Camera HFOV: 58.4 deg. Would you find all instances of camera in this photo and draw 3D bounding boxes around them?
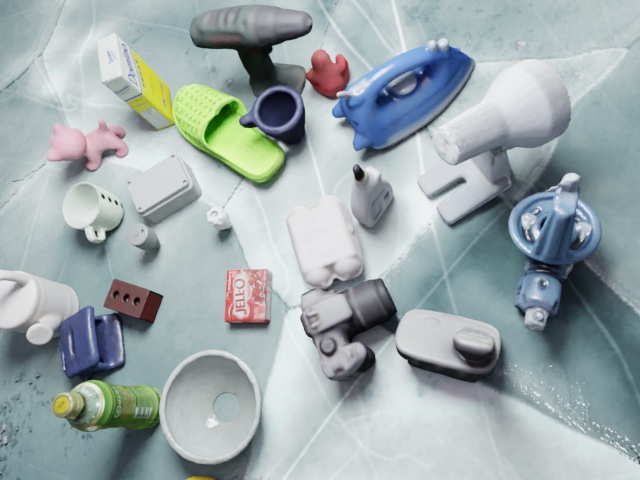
[{"bbox_3d":[0.050,0.124,0.867,0.136,0.101,0.143,-26,69,6],"label":"camera"}]

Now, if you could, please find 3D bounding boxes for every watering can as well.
[{"bbox_3d":[-0.501,0.106,0.962,0.172,0.194,0.101,17,78,19],"label":"watering can"}]

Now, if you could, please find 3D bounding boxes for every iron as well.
[{"bbox_3d":[0.140,-0.263,0.939,0.258,0.142,0.118,-32,68,3],"label":"iron"}]

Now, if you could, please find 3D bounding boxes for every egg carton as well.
[{"bbox_3d":[0.009,0.003,0.931,0.107,0.069,0.150,-21,70,7],"label":"egg carton"}]

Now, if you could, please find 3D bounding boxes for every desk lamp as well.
[{"bbox_3d":[0.245,-0.139,0.836,0.203,0.214,0.117,-34,68,2],"label":"desk lamp"}]

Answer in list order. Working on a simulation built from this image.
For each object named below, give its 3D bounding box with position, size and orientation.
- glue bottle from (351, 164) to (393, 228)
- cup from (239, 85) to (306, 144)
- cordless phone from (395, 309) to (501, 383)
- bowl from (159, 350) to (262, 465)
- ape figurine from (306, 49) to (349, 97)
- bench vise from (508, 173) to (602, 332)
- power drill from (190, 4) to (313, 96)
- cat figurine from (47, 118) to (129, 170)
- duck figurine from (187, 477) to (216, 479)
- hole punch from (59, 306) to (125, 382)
[{"bbox_3d":[0.073,-0.078,0.884,0.037,0.173,0.078,32,84,21],"label":"glue bottle"},{"bbox_3d":[-0.074,-0.204,1.001,0.117,0.095,0.091,-14,71,10],"label":"cup"},{"bbox_3d":[0.174,0.136,0.786,0.147,0.185,0.094,8,76,17],"label":"cordless phone"},{"bbox_3d":[-0.159,0.259,0.893,0.167,0.075,0.167,-4,73,13],"label":"bowl"},{"bbox_3d":[0.010,-0.302,1.011,0.077,0.092,0.076,-10,71,11],"label":"ape figurine"},{"bbox_3d":[0.322,0.013,0.767,0.121,0.220,0.207,-6,72,13],"label":"bench vise"},{"bbox_3d":[-0.096,-0.326,0.982,0.229,0.209,0.076,10,76,17],"label":"power drill"},{"bbox_3d":[-0.446,-0.187,1.078,0.127,0.118,0.067,-27,69,5],"label":"cat figurine"},{"bbox_3d":[-0.181,0.399,0.851,0.104,0.086,0.077,27,82,20],"label":"duck figurine"},{"bbox_3d":[-0.398,0.177,0.970,0.101,0.091,0.108,-19,70,8],"label":"hole punch"}]
